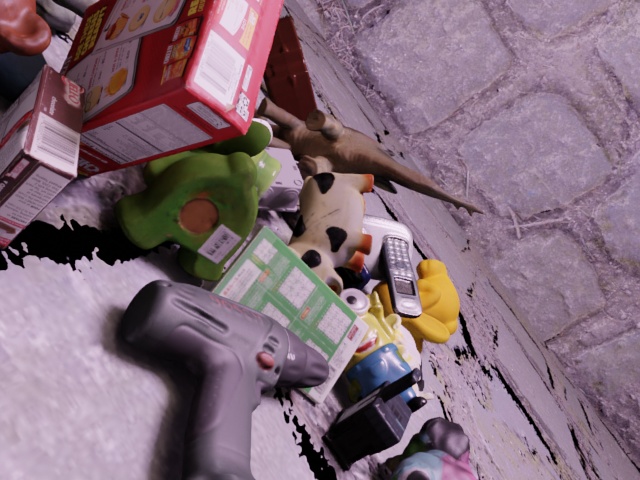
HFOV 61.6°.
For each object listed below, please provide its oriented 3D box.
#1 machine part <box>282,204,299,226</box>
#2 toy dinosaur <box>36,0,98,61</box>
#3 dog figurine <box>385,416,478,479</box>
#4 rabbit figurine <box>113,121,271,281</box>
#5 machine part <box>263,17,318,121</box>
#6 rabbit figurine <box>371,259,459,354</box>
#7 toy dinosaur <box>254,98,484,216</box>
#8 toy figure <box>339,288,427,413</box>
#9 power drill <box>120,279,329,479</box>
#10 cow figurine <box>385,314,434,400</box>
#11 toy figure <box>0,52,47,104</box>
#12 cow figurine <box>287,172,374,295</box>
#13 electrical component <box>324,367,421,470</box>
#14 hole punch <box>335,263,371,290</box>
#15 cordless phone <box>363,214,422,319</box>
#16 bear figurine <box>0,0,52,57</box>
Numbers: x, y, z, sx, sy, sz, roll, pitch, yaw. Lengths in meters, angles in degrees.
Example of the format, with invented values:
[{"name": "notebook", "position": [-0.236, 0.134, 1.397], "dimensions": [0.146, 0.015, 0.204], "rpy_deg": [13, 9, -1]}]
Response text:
[{"name": "machine part", "position": [-0.001, -0.064, 0.904], "dimensions": [0.079, 0.079, 0.243], "rpy_deg": [55, 18, 5]}, {"name": "toy dinosaur", "position": [-0.331, -0.325, 0.557], "dimensions": [0.192, 0.131, 0.405], "rpy_deg": [18, 42, -39]}, {"name": "dog figurine", "position": [0.105, 0.276, 0.533], "dimensions": [0.109, 0.191, 0.219], "rpy_deg": [19, -11, 8]}, {"name": "rabbit figurine", "position": [-0.132, -0.071, 0.551], "dimensions": [0.121, 0.159, 0.170], "rpy_deg": [26, 16, -34]}, {"name": "machine part", "position": [-0.065, -0.318, 1.074], "dimensions": [0.201, 0.087, 0.201], "rpy_deg": [74, 1, -49]}, {"name": "rabbit figurine", "position": [0.159, 0.122, 0.948], "dimensions": [0.173, 0.122, 0.162], "rpy_deg": [13, 52, -42]}, {"name": "toy dinosaur", "position": [0.040, -0.139, 0.879], "dimensions": [0.198, 0.105, 0.472], "rpy_deg": [8, 20, -47]}, {"name": "toy figure", "position": [0.055, 0.144, 0.669], "dimensions": [0.082, 0.089, 0.180], "rpy_deg": [-21, 68, -36]}, {"name": "power drill", "position": [-0.055, 0.137, 0.440], "dimensions": [0.231, 0.086, 0.207], "rpy_deg": [38, 29, -34]}, {"name": "cow figurine", "position": [0.113, 0.190, 0.756], "dimensions": [0.098, 0.068, 0.167], "rpy_deg": [50, 20, -28]}, {"name": "toy figure", "position": [-0.304, -0.189, 0.466], "dimensions": [0.154, 0.058, 0.064], "rpy_deg": [48, -16, -10]}, {"name": "cow figurine", "position": [-0.001, -0.002, 0.674], "dimensions": [0.127, 0.085, 0.195], "rpy_deg": [9, 58, -3]}, {"name": "electrical component", "position": [0.068, 0.186, 0.576], "dimensions": [0.048, 0.119, 0.075], "rpy_deg": [55, 17, 5]}, {"name": "hole punch", "position": [0.021, 0.031, 0.785], "dimensions": [0.142, 0.092, 0.115], "rpy_deg": [54, 15, 12]}, {"name": "cordless phone", "position": [0.086, 0.048, 0.859], "dimensions": [0.146, 0.088, 0.184], "rpy_deg": [11, 42, -18]}, {"name": "bear figurine", "position": [-0.260, -0.232, 0.402], "dimensions": [0.120, 0.131, 0.196], "rpy_deg": [-1, 50, -10]}]
